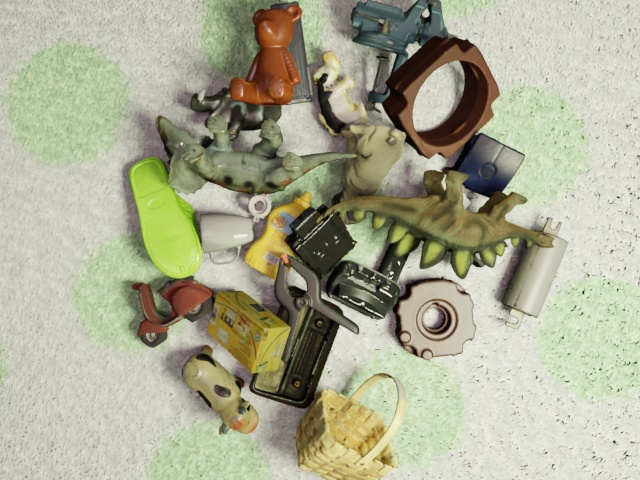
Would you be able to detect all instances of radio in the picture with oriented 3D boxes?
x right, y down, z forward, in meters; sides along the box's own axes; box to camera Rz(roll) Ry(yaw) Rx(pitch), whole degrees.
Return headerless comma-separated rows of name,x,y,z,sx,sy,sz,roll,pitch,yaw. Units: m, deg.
radio,-0.045,0.221,1.111,0.131,0.073,0.229,21,89,0

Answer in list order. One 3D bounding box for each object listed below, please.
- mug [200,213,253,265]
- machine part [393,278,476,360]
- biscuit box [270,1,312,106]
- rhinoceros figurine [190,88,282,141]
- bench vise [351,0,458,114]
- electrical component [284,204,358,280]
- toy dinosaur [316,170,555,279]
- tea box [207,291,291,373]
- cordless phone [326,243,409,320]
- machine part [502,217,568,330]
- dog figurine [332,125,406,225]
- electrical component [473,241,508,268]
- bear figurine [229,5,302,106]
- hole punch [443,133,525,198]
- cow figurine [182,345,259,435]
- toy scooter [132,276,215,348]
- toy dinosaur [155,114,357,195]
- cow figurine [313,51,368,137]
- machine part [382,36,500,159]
mug,-0.191,-0.006,1.113,0.107,0.081,0.109,-8,83,-8
machine part,0.239,0.163,1.121,0.179,0.056,0.179,0,88,-1
biscuit box,-0.059,-0.390,1.128,0.063,0.059,0.202,-7,89,1
rhinoceros figurine,-0.175,-0.266,1.119,0.190,0.073,0.112,6,90,0
bench vise,0.158,-0.378,1.105,0.224,0.129,0.240,12,110,-9
electrical component,-0.002,-0.003,1.088,0.115,0.058,0.134,-46,126,-7
toy dinosaur,0.235,-0.036,1.042,0.471,0.105,0.198,15,89,-6
tea box,-0.144,0.177,1.061,0.170,0.068,0.098,30,108,41
cordless phone,0.109,0.061,1.114,0.146,0.089,0.184,27,79,-8
machine part,0.446,0.071,1.112,0.079,0.079,0.243,22,88,0
dog figurine,0.097,-0.122,1.067,0.121,0.172,0.190,8,89,-11
electrical component,0.325,0.022,1.127,0.119,0.048,0.075,-42,89,0
bear figurine,-0.097,-0.362,1.038,0.120,0.132,0.195,6,99,17
hole punch,0.346,-0.153,1.113,0.142,0.092,0.115,26,93,-3
cow figurine,-0.198,0.309,1.084,0.085,0.127,0.195,-45,87,2
toy scooter,-0.316,0.127,1.114,0.184,0.075,0.135,-32,88,4
toy dinosaur,-0.145,-0.147,1.072,0.405,0.192,0.131,12,70,-4
cow figurine,0.027,-0.305,1.126,0.098,0.068,0.167,-27,88,6
machine part,0.238,-0.279,1.064,0.201,0.087,0.201,-42,130,5
